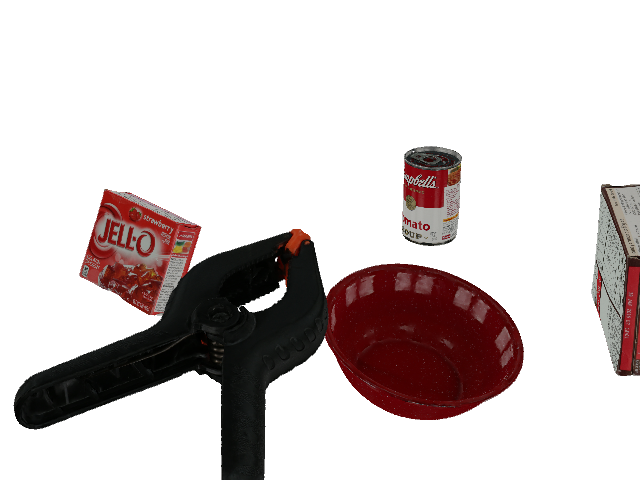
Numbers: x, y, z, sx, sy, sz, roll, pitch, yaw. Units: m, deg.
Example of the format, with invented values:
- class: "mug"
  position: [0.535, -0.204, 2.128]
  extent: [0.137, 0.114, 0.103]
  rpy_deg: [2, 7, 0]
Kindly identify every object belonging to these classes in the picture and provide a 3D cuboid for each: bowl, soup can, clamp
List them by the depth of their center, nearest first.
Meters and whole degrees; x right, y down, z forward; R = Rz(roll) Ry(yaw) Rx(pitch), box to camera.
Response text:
- class: "clamp"
  position: [-0.041, 0.055, 0.495]
  extent: [0.120, 0.039, 0.171]
  rpy_deg: [30, 48, 23]
- class: "bowl"
  position: [0.076, 0.090, 0.847]
  extent: [0.162, 0.055, 0.162]
  rpy_deg: [7, 37, -6]
- class: "soup can"
  position: [0.132, -0.053, 1.276]
  extent: [0.068, 0.102, 0.068]
  rpy_deg: [0, 26, 0]

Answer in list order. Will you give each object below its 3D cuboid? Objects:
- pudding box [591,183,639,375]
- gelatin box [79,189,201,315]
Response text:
- class: "pudding box"
  position: [0.210, 0.024, 0.713]
  extent: [0.039, 0.090, 0.113]
  rpy_deg: [0, 28, 4]
- class: "gelatin box"
  position: [-0.139, 0.008, 0.816]
  extent: [0.089, 0.073, 0.030]
  rpy_deg: [24, 10, 35]
